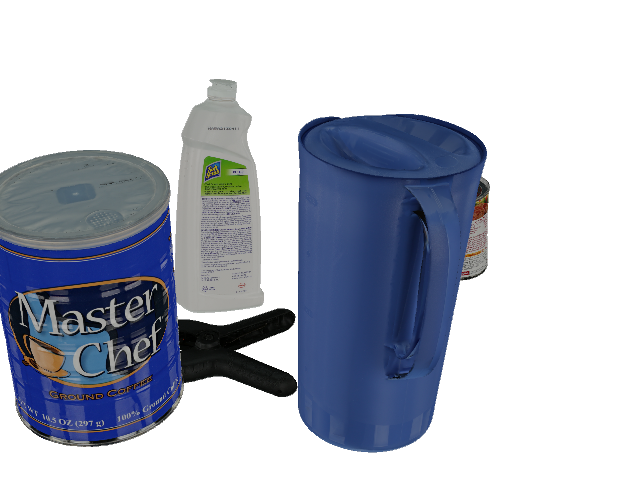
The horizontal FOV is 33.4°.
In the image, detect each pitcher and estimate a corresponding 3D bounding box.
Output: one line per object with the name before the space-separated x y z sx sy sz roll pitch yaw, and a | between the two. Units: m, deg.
pitcher | 0.046 0.038 0.789 0.145 0.243 0.149 15 28 22

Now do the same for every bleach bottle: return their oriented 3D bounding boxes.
bleach bottle | -0.106 -0.050 1.171 0.102 0.251 0.068 -5 18 -30

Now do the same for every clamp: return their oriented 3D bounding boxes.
clamp | -0.100 0.101 1.034 0.171 0.039 0.120 7 27 4

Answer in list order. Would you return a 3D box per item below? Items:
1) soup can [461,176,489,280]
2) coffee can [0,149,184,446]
soup can | 0.152 -0.016 1.175 0.068 0.102 0.068 -4 32 2
coffee can | -0.134 0.032 0.618 0.103 0.140 0.103 0 31 0
